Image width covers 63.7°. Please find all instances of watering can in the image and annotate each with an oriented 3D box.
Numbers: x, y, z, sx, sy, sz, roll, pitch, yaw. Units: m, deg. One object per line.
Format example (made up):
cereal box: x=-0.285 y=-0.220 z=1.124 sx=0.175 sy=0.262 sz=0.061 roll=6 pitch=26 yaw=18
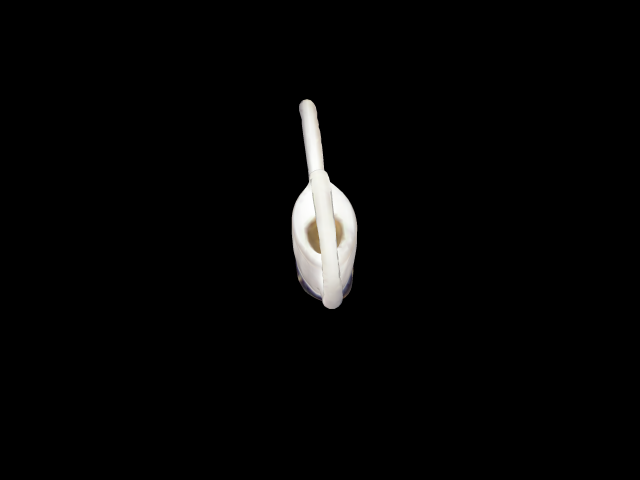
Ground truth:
watering can: x=0.003 y=-0.043 z=0.850 sx=0.104 sy=0.355 sz=0.219 roll=-5 pitch=-30 yaw=-3
